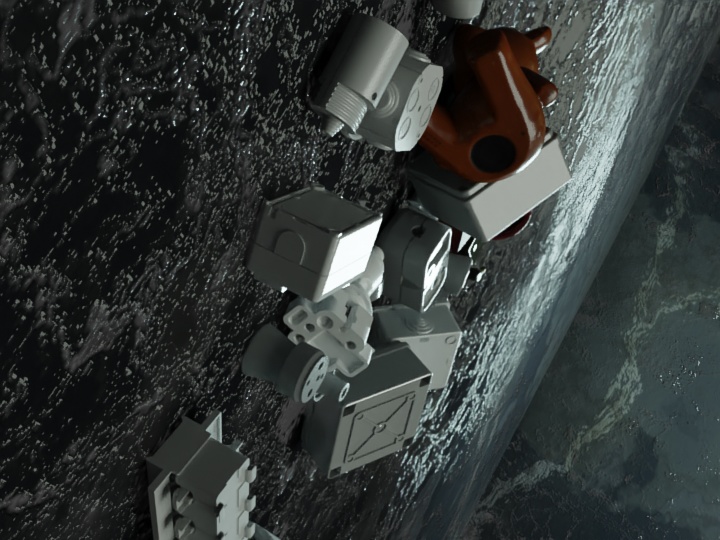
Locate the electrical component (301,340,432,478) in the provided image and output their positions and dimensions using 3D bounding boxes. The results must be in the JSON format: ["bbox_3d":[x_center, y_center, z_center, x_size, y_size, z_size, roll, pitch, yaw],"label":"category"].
[{"bbox_3d":[0.005,0.135,1.048,0.109,0.056,0.108,-17,137,-31],"label":"electrical component"}]

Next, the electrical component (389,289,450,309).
[{"bbox_3d":[0.064,0.050,1.198,0.099,0.064,0.099,20,90,-86],"label":"electrical component"}]

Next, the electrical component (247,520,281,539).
[{"bbox_3d":[-0.106,0.255,0.878,0.108,0.108,0.060,-58,156,-21],"label":"electrical component"}]

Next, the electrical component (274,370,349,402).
[{"bbox_3d":[-0.040,0.089,0.906,0.043,0.062,0.043,-55,161,-29],"label":"electrical component"}]

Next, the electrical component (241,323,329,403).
[{"bbox_3d":[-0.058,0.073,0.839,0.045,0.055,0.045,-55,161,-29],"label":"electrical component"}]

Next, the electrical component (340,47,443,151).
[{"bbox_3d":[0.022,-0.129,0.796,0.080,0.051,0.080,-55,161,-29],"label":"electrical component"}]

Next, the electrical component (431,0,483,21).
[{"bbox_3d":[0.081,-0.233,0.839,0.040,0.040,0.078,-47,156,-45],"label":"electrical component"}]

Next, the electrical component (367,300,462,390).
[{"bbox_3d":[0.052,0.082,1.114,0.100,0.048,0.099,-5,132,-19],"label":"electrical component"}]

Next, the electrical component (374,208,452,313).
[{"bbox_3d":[0.047,-0.011,1.027,0.053,0.059,0.095,-54,161,-30],"label":"electrical component"}]

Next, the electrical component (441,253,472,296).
[{"bbox_3d":[0.078,-0.004,1.118,0.044,0.065,0.044,-159,-90,-88],"label":"electrical component"}]

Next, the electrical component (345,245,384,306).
[{"bbox_3d":[0.000,0.000,0.930,0.062,0.043,0.043,-46,156,-50],"label":"electrical component"}]

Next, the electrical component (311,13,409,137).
[{"bbox_3d":[-0.004,-0.128,0.730,0.081,0.043,0.043,-63,163,-5],"label":"electrical component"}]

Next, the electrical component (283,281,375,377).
[{"bbox_3d":[-0.022,0.042,0.884,0.058,0.078,0.057,-38,-161,32],"label":"electrical component"}]

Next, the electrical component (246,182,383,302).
[{"bbox_3d":[-0.030,-0.019,0.777,0.096,0.062,0.061,-30,142,-62],"label":"electrical component"}]

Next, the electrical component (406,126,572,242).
[{"bbox_3d":[0.116,-0.088,0.976,0.109,0.109,0.056,-36,121,-12],"label":"electrical component"}]

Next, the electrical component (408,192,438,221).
[{"bbox_3d":[0.074,-0.074,1.053,0.046,0.040,0.040,-53,161,-15],"label":"electrical component"}]

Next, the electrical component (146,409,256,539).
[{"bbox_3d":[-0.116,0.172,0.794,0.078,0.063,0.121,-51,159,-38],"label":"electrical component"}]
